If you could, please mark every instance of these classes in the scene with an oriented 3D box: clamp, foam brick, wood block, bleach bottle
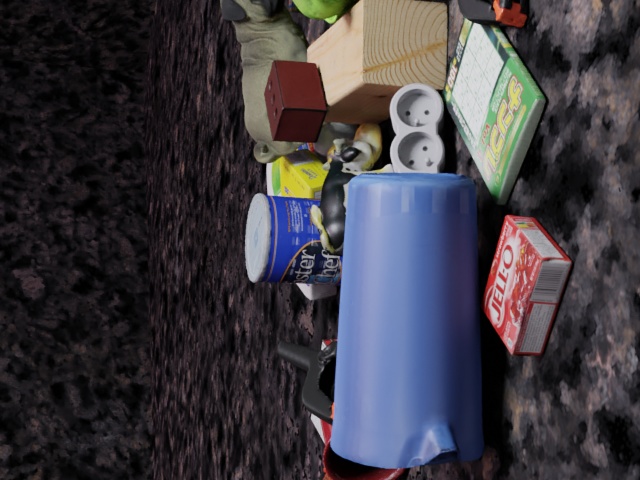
[{"bbox_3d":[0.144,-0.255,0.939,0.171,0.039,0.120,-118,38,-45],"label":"clamp"},{"bbox_3d":[-0.028,-0.153,1.172,0.053,0.051,0.078,110,156,-48],"label":"foam brick"},{"bbox_3d":[0.056,-0.187,1.148,0.206,0.090,0.090,167,105,-73],"label":"wood block"},{"bbox_3d":[-0.005,-0.122,1.404,0.251,0.068,0.102,129,142,-60],"label":"bleach bottle"},{"bbox_3d":[0.026,0.118,1.121,0.165,0.036,0.210,-43,23,12],"label":"clamp"}]

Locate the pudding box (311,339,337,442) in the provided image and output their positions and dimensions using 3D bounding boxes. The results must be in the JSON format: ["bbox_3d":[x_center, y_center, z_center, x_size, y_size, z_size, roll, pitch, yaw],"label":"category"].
[{"bbox_3d":[0.023,0.186,1.282,0.090,0.039,0.113,-131,49,-70],"label":"pudding box"}]

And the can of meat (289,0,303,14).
[{"bbox_3d":[0.013,-0.319,1.311,0.057,0.102,0.084,-144,57,-73],"label":"can of meat"}]

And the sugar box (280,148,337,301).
[{"bbox_3d":[-0.015,-0.018,1.351,0.093,0.048,0.176,-129,33,-48],"label":"sugar box"}]

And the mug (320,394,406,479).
[{"bbox_3d":[0.049,0.208,1.119,0.117,0.093,0.081,60,-173,-28],"label":"mug"}]

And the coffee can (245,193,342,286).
[{"bbox_3d":[-0.008,0.002,1.240,0.103,0.140,0.103,-177,90,-74],"label":"coffee can"}]

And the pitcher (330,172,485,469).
[{"bbox_3d":[0.072,0.064,0.921,0.144,0.149,0.243,-10,-78,-62],"label":"pitcher"}]

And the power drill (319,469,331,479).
[{"bbox_3d":[0.030,0.342,1.185,0.185,0.057,0.187,110,157,-45],"label":"power drill"}]

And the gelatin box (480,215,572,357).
[{"bbox_3d":[0.160,0.036,0.843,0.073,0.030,0.089,-114,31,-58],"label":"gelatin box"}]
